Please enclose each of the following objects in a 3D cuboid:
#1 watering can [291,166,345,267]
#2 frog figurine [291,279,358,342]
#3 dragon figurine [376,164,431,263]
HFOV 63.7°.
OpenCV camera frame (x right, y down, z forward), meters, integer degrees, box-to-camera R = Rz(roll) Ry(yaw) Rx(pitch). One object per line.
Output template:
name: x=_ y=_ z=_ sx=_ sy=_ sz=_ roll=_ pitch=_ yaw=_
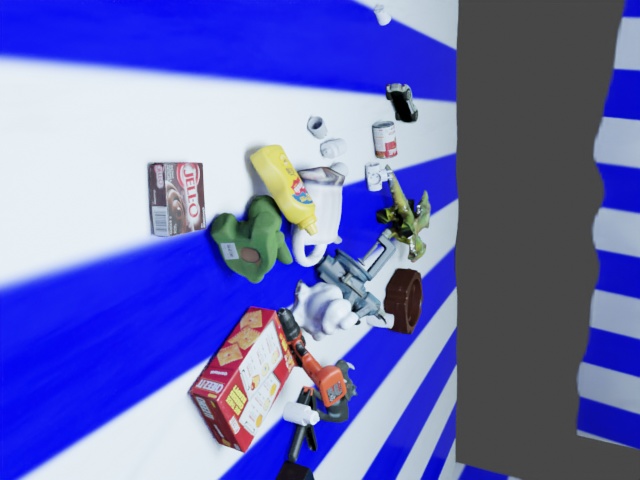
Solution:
watering can: x=0.004 y=-0.060 z=1.199 sx=0.350 sy=0.104 sz=0.223 roll=-24 pitch=123 yaw=-72
frog figurine: x=0.021 y=0.167 z=1.194 sx=0.140 sy=0.159 sz=0.120 roll=-64 pitch=149 yaw=-35
dragon figurine: x=0.298 y=-0.090 z=1.718 sx=0.247 sy=0.122 sz=0.403 roll=-37 pitch=127 yaw=-48
